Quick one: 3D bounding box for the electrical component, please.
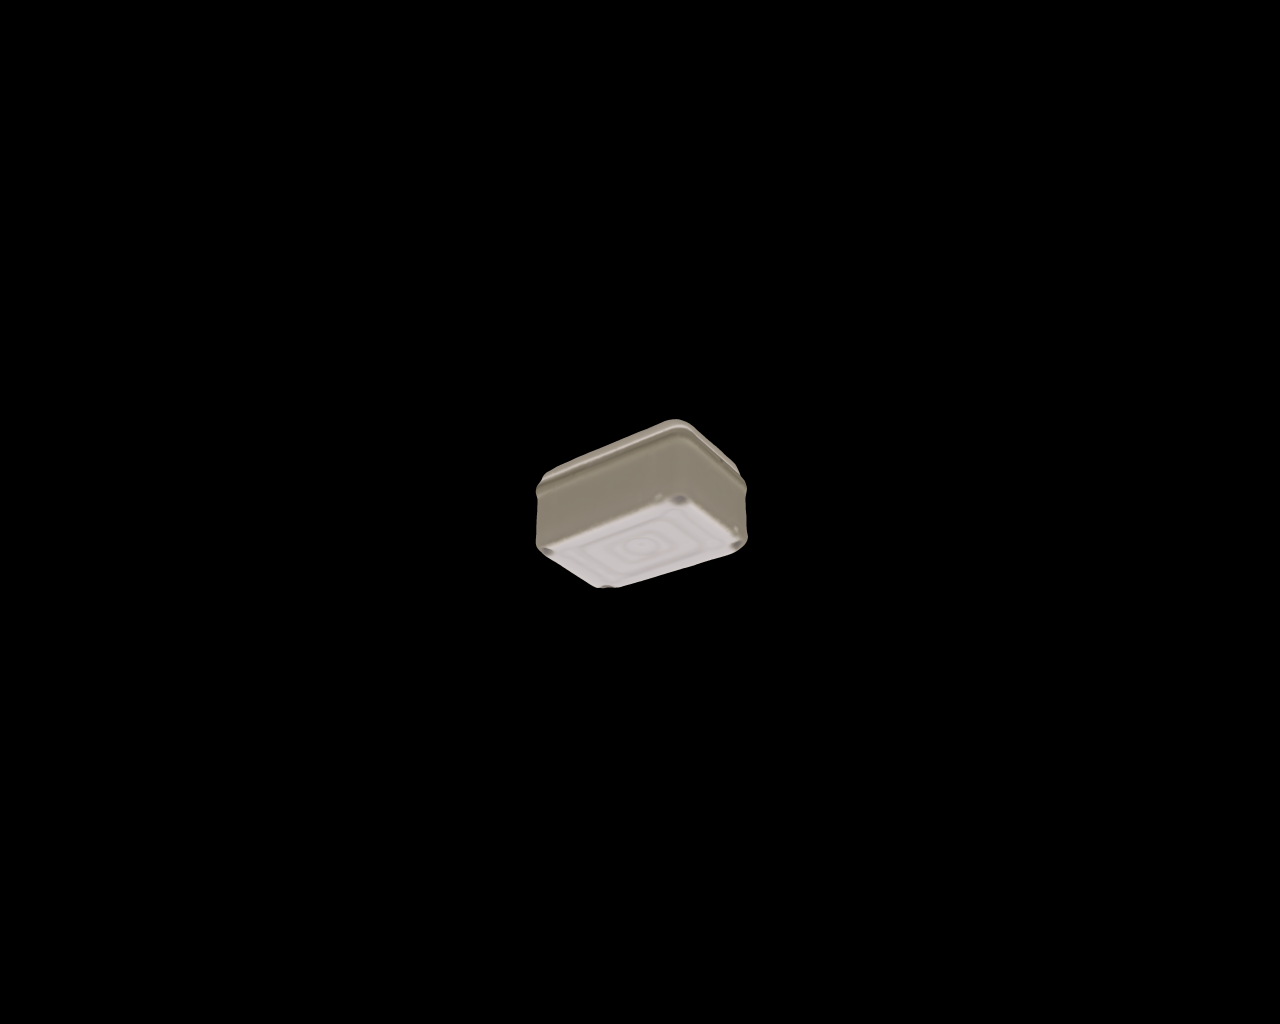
[{"bbox_3d":[0.001,-0.003,0.650,0.113,0.057,0.078,-19,-36,29],"label":"electrical component"}]
